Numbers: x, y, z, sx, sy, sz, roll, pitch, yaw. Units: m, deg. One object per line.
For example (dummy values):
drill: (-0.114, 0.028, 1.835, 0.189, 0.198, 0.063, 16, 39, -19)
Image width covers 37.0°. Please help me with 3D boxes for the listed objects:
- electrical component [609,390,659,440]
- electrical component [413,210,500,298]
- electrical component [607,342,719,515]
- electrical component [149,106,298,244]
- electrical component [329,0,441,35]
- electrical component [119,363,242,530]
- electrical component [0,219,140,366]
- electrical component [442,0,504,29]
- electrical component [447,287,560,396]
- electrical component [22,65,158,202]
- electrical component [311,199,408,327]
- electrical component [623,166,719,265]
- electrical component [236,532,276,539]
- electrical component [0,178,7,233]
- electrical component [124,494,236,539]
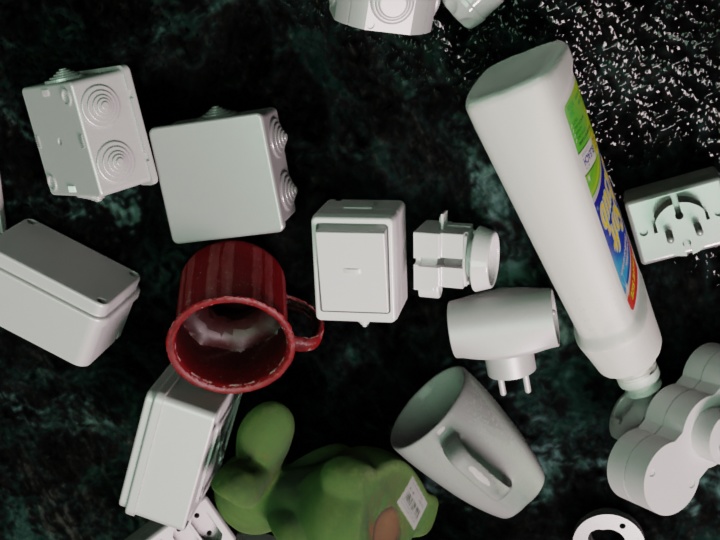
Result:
electrical component: (0.220, 0.116, 0.798, 0.062, 0.048, 0.048, 32, 111, -9)
electrical component: (0.071, -0.010, 0.789, 0.055, 0.048, 0.066, 5, 108, 19)
electrical component: (0.240, 0.111, 0.740, 0.138, 0.074, 0.052, -45, 116, -16)
electrical component: (-0.100, -0.072, 0.803, 0.100, 0.048, 0.099, -6, 106, 14)
electrical component: (0.017, -0.192, 0.724, 0.080, 0.080, 0.051, 13, 115, 8)
electrical component: (-0.135, 0.127, 0.843, 0.056, 0.108, 0.108, 19, 110, 3)
electrical component: (-0.240, 0.015, 0.846, 0.113, 0.078, 0.057, 27, 114, 3)
electrical component: (0.087, -0.195, 0.731, 0.061, 0.035, 0.035, -41, 95, 18)
electrical component: (0.110, 0.056, 0.801, 0.077, 0.044, 0.079, -8, 106, 14)
electrical component: (-0.201, -0.100, 0.793, 0.100, 0.048, 0.099, 6, 114, 49)
electrical component: (0.000, 0.000, 0.798, 0.062, 0.061, 0.096, 2, 108, 12)
electrical component: (0.219, -0.033, 0.732, 0.066, 0.076, 0.047, -15, 104, 16)
electrical component: (-0.094, 0.265, 0.895, 0.047, 0.076, 0.065, 16, 110, 7)
electrical component: (-0.346, -0.065, 0.853, 0.109, 0.056, 0.108, 2, 107, 11)
electrical component: (-0.157, 0.222, 0.896, 0.083, 0.076, 0.047, -36, 103, -15)
